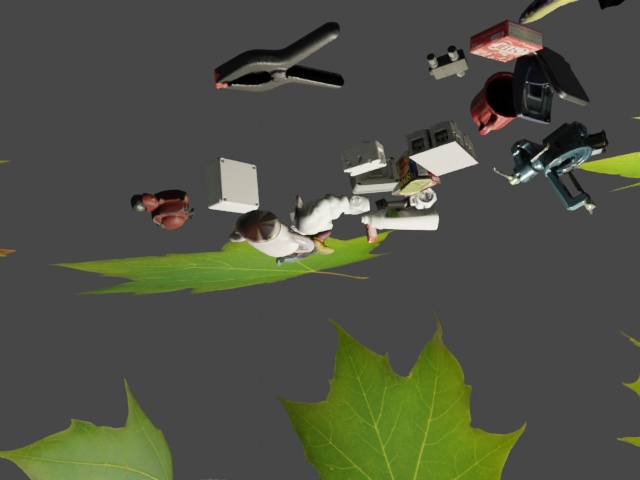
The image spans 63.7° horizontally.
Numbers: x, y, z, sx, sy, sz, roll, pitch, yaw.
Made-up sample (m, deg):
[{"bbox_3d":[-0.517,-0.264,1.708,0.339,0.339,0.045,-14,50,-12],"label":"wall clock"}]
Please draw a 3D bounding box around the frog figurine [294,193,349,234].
[{"bbox_3d":[0.005,-0.075,1.492,0.159,0.125,0.134,3,146,0],"label":"frog figurine"}]

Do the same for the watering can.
[{"bbox_3d":[-0.190,-0.015,1.615,0.348,0.105,0.221,7,162,27],"label":"watering can"}]

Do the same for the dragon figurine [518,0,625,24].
[{"bbox_3d":[0.471,-0.363,0.637,0.244,0.122,0.410,-10,-176,-19],"label":"dragon figurine"}]
